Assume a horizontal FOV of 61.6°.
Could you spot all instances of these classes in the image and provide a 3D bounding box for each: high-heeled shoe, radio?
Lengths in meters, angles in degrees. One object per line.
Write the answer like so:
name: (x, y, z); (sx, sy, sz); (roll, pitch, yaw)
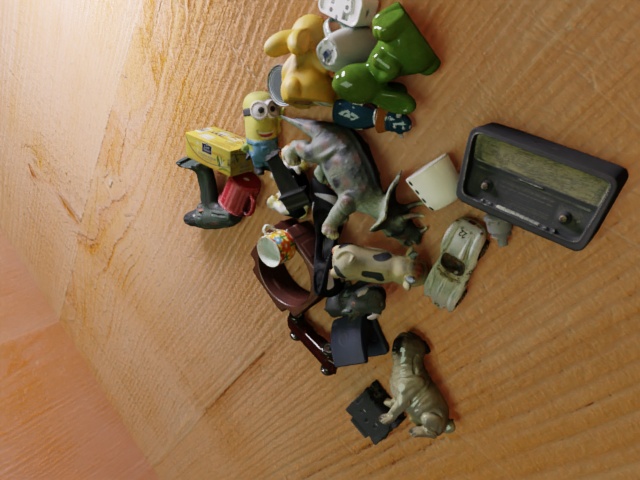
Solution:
high-heeled shoe: (-0.002, -0.003, 1.150); (0.086, 0.145, 0.248); (-21, 96, 46)
radio: (0.335, -0.087, 0.841); (0.230, 0.073, 0.131); (31, 127, 31)

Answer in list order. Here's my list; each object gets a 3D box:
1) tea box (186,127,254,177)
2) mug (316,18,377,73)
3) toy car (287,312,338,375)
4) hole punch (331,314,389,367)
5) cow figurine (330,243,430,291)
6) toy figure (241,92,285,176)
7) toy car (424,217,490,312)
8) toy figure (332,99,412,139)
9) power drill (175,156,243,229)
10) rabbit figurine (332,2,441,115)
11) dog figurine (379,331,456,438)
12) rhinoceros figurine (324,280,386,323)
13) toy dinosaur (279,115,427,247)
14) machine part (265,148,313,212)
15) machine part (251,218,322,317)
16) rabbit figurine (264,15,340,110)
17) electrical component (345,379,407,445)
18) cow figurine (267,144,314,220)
tea box: (-0.238, -0.218, 1.309); (0.170, 0.098, 0.068); (28, 126, 34)
mug: (0.042, -0.353, 0.971); (0.081, 0.107, 0.109); (-21, 96, 45)
toy car: (-0.015, 0.251, 1.334); (0.202, 0.053, 0.089); (39, 140, 39)
hole punch: (0.078, 0.227, 1.227); (0.142, 0.092, 0.115); (-25, 87, 50)
cow figurine: (0.121, 0.050, 1.061); (0.127, 0.195, 0.085); (115, 165, -83)
toy figure: (-0.135, -0.241, 1.213); (0.089, 0.082, 0.179); (22, 125, 33)
toy car: (0.250, 0.049, 0.999); (0.074, 0.056, 0.201); (34, 129, 27)
toy figure: (0.099, -0.231, 0.999); (0.155, 0.064, 0.057); (13, 81, 20)
power drill: (-0.315, -0.121, 1.431); (0.232, 0.086, 0.207); (9, 117, 38)
rabbit figurine: (0.107, -0.293, 0.921); (0.170, 0.121, 0.159); (-34, 122, 22)
dog figurine: (0.219, 0.301, 1.130); (0.172, 0.121, 0.190); (15, 105, 1)
rhinoceros figurine: (0.077, 0.129, 1.158); (0.190, 0.112, 0.073); (-15, 96, 58)
toy dinosaur: (0.052, -0.146, 1.061); (0.192, 0.131, 0.405); (-40, 75, 33)
machine part: (-0.073, -0.126, 1.146); (0.084, 0.039, 0.138); (-10, 114, 40)
machine part: (-0.059, 0.063, 1.280); (0.201, 0.087, 0.201); (54, 134, 10)
rabbit figurine: (-0.032, -0.346, 1.024); (0.122, 0.162, 0.173); (10, 93, 38)
electrical component: (0.129, 0.419, 1.289); (0.115, 0.058, 0.134); (47, 134, 19)
cow figurine: (-0.057, -0.127, 1.200); (0.098, 0.068, 0.167); (32, 131, 23)
